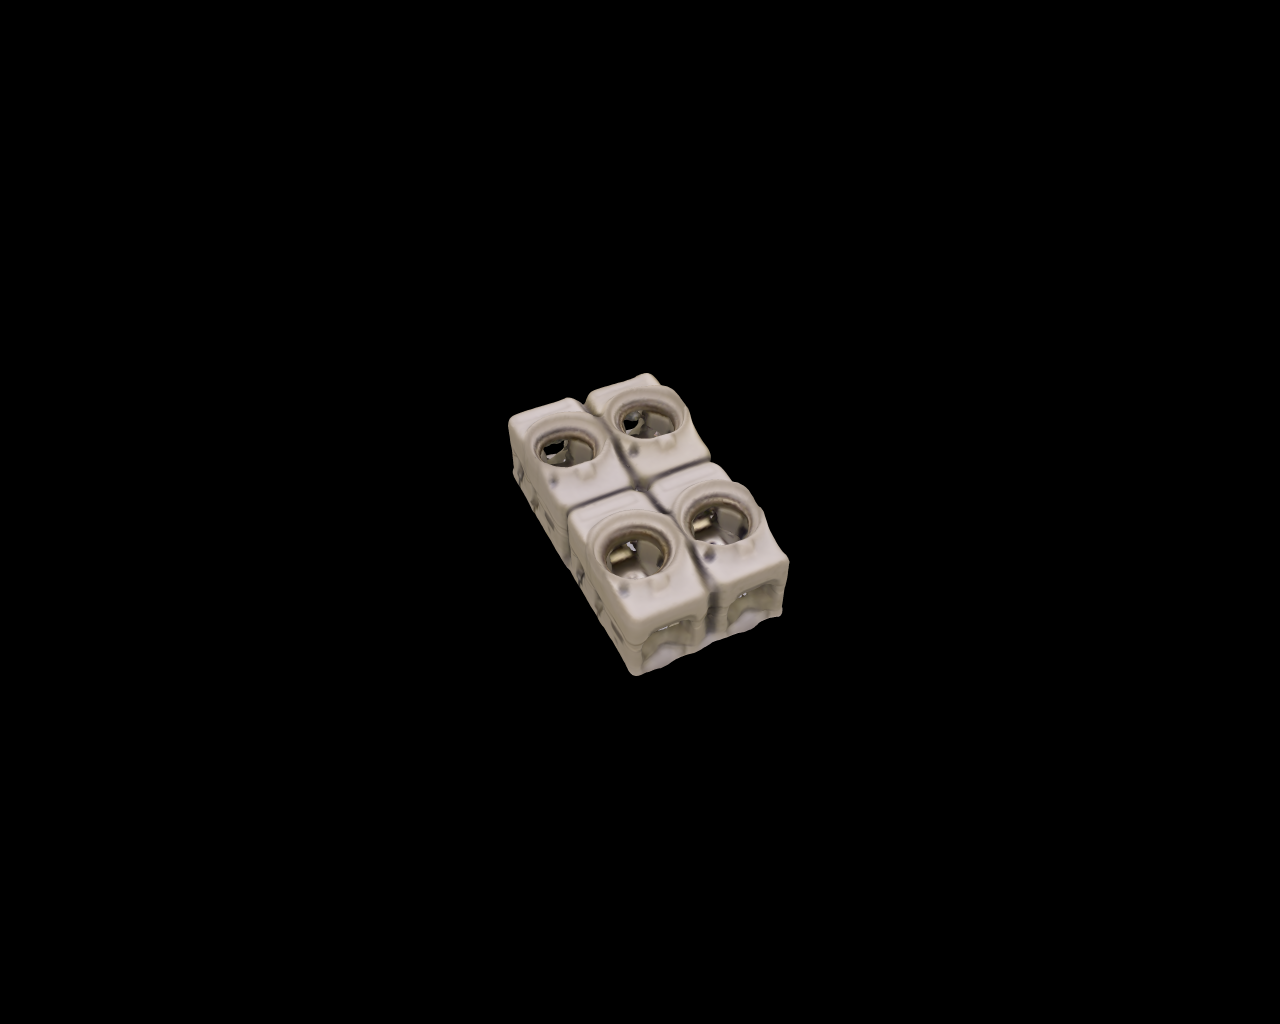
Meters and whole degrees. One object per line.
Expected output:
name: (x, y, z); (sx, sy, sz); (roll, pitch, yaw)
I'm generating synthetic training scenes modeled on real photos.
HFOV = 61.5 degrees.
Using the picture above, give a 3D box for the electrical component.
electrical component: (0.001, -0.003, 0.650); (0.105, 0.060, 0.186); (-20, 50, -17)
